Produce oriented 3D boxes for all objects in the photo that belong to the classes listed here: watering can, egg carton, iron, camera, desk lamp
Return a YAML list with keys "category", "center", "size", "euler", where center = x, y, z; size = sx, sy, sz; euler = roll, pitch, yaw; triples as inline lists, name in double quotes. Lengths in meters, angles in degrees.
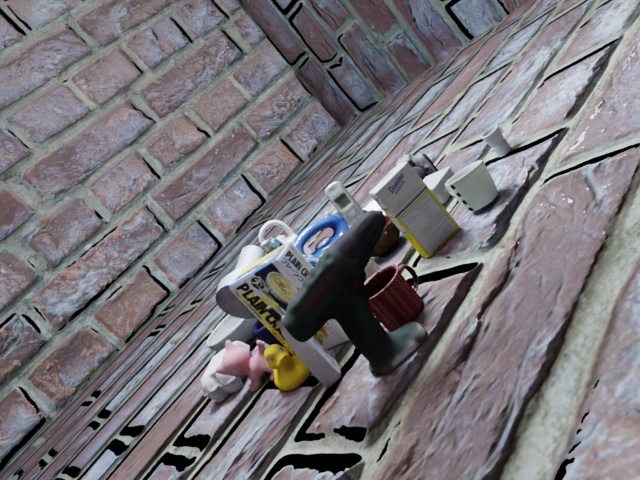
- category: "watering can"
  center: [-0.096, 0.029, 1.623]
  size: [0.101, 0.194, 0.172]
  euler: [-47, 14, -22]
- category: "egg carton"
  center: [-0.215, 0.305, 1.340]
  size: [0.107, 0.069, 0.150]
  euler: [-37, 14, 20]
- category: "iron"
  center: [0.014, 0.005, 1.498]
  size: [0.258, 0.141, 0.118]
  euler: [-45, 13, -14]
- category: "camera"
  center: [0.230, -0.158, 1.497]
  size: [0.143, 0.101, 0.137]
  euler: [-37, 14, 19]
- category: "desk lamp"
  center: [-0.130, 0.124, 1.363]
  size: [0.117, 0.214, 0.203]
  euler: [-34, 15, 30]

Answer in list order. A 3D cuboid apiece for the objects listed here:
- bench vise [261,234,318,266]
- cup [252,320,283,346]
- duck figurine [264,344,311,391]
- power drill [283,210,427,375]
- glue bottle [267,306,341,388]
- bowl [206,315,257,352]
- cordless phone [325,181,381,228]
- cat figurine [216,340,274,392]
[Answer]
- category: "bench vise"
  center: [-0.056, 0.072, 1.306]
  size: [0.121, 0.220, 0.207]
  euler: [-42, 13, -2]
- category: "cup"
  center: [-0.083, 0.196, 1.260]
  size: [0.091, 0.095, 0.118]
  euler: [-35, 14, 25]
- category: "duck figurine"
  center: [-0.074, 0.238, 1.112]
  size: [0.078, 0.086, 0.104]
  euler: [-47, 14, -21]
- category: "power drill"
  center: [0.066, 0.097, 0.893]
  size: [0.229, 0.208, 0.075]
  euler: [-42, 13, -1]
- category: "glue bottle"
  center: [-0.032, 0.177, 0.996]
  size: [0.037, 0.173, 0.078]
  euler: [-41, 13, 4]
- category: "bowl"
  center: [-0.221, 0.248, 1.536]
  size: [0.167, 0.075, 0.167]
  euler: [-39, 13, 11]
- category: "cordless phone"
  center: [0.112, -0.090, 1.426]
  size: [0.147, 0.185, 0.094]
  euler: [-39, 13, 10]
- category: "cat figurine"
  center: [-0.154, 0.256, 1.214]
  size: [0.127, 0.118, 0.067]
  euler: [-35, 15, 26]
